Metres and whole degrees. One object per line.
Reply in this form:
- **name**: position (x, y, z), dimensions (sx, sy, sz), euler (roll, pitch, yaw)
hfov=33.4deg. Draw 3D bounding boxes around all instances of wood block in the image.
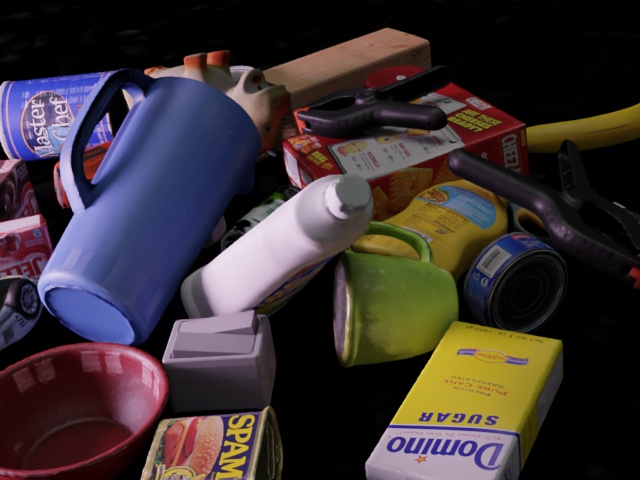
- **wood block**: position (0.030, -0.182, 1.307), dimensions (0.205, 0.091, 0.090), euler (-24, 33, -26)

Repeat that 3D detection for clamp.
- **clamp**: position (0.224, -0.031, 0.993), dimensions (0.164, 0.036, 0.210), euler (-3, 39, -27)
- **clamp**: position (0.061, -0.144, 1.125), dimensions (0.172, 0.039, 0.120), euler (-1, 28, 21)

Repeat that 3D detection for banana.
- **banana**: position (0.307, -0.124, 1.192), dimensions (0.197, 0.037, 0.070), euler (-14, 15, -13)

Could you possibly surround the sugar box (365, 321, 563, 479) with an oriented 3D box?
- **sugar box**: position (0.110, 0.131, 0.782), dimensions (0.093, 0.048, 0.176), euler (8, 32, 25)

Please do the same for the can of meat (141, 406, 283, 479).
- **can of meat**: position (-0.075, 0.167, 0.755), dimensions (0.084, 0.057, 0.102), euler (-6, 29, 9)

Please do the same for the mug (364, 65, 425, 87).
- **mug**: position (0.088, -0.147, 1.238), dimensions (0.093, 0.081, 0.117), euler (16, 37, 36)

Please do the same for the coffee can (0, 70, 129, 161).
- **coffee can**: position (-0.317, -0.153, 1.331), dimensions (0.140, 0.103, 0.102), euler (-5, 30, 5)

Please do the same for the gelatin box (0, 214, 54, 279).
- **gelatin box**: position (-0.308, 0.020, 1.054), dimensions (0.089, 0.073, 0.030), euler (-12, 31, -8)

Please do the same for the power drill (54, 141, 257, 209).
- **power drill**: position (-0.187, -0.065, 1.188), dimensions (0.188, 0.057, 0.184), euler (13, 28, 34)

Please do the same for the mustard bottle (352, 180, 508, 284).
- **mustard bottle**: position (0.122, -0.010, 1.011), dimensions (0.096, 0.058, 0.191), euler (25, 43, 32)

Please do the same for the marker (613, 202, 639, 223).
- **marker**: position (0.315, -0.006, 0.996), dimensions (0.020, 0.020, 0.121), euler (-22, 32, -23)

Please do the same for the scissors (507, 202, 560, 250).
- **scissors**: position (0.211, -0.045, 1.094), dimensions (0.096, 0.016, 0.202), euler (-16, 31, -10)

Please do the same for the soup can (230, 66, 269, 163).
- **soup can**: position (-0.099, -0.147, 1.261), dimensions (0.068, 0.102, 0.068), euler (-9, 26, 4)

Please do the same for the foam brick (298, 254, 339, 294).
- **foam brick**: position (-0.007, 0.001, 0.993), dimensions (0.051, 0.078, 0.052), euler (45, 46, 6)

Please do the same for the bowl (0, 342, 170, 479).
- **bowl**: position (-0.190, 0.146, 0.821), dimensions (0.162, 0.055, 0.162), euler (-6, 30, 3)

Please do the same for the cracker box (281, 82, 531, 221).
- **cracker box**: position (0.087, -0.084, 1.125), dimensions (0.213, 0.072, 0.164), euler (-20, 30, -14)

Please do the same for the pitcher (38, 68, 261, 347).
- **pitcher**: position (-0.166, -0.032, 0.983), dimensions (0.149, 0.145, 0.242), euler (18, 56, 9)

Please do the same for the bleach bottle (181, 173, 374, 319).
- **bleach bottle**: position (-0.030, 0.009, 0.863), dimensions (0.102, 0.068, 0.251), euler (-26, -7, -29)

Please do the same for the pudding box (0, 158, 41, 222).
- **pudding box**: position (-0.334, -0.022, 1.117), dimensions (0.039, 0.090, 0.113), euler (-2, 31, 14)

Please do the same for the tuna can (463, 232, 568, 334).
- **tuna can**: position (0.164, 0.039, 0.889), dimensions (0.086, 0.086, 0.034), euler (-20, 33, -21)
